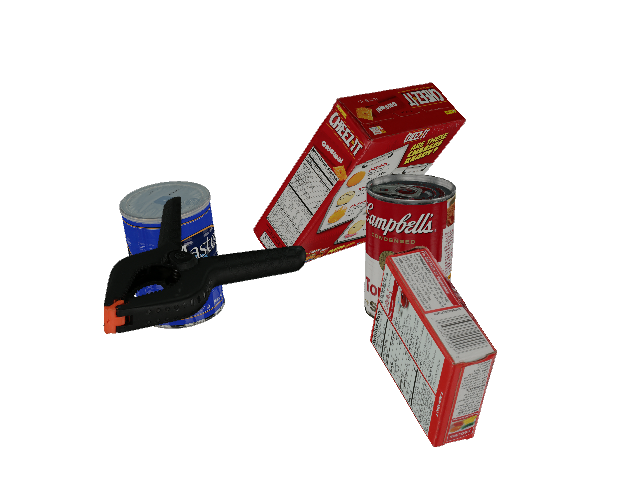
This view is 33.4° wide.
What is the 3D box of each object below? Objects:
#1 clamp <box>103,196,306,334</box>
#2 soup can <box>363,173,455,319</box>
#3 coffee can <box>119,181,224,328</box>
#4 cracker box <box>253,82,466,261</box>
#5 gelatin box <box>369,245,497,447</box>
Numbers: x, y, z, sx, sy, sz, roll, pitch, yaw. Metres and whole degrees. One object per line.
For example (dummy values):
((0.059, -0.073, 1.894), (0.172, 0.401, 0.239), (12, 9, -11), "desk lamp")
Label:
((-0.137, 0.023, 1.002), (0.165, 0.036, 0.209), (25, 36, 29), "clamp")
((0.067, 0.007, 0.819), (0.068, 0.102, 0.068), (0, 20, 0), "soup can")
((-0.169, 0.016, 1.228), (0.103, 0.140, 0.103), (-4, 26, 2), "coffee can")
((0.039, -0.073, 1.190), (0.163, 0.072, 0.214), (-18, -28, -45), "cracker box")
((0.062, 0.059, 0.605), (0.030, 0.073, 0.089), (-12, 45, -19), "gelatin box")
